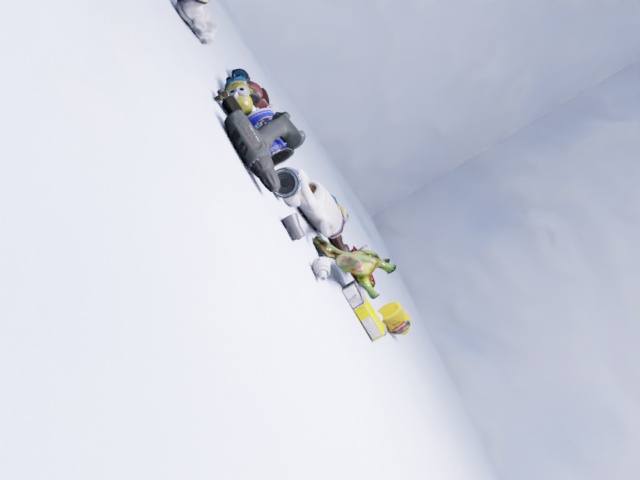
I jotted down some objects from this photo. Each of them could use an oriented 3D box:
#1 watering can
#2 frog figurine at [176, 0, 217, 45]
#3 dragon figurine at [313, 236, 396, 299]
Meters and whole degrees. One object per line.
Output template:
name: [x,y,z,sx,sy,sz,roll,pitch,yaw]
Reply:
watering can: [0.005,-0.081,1.601,0.220,0.103,0.355,50,12,-45]
frog figurine: [-0.383,-0.691,1.601,0.140,0.123,0.155,56,-31,37]
dragon figurine: [0.089,0.048,1.560,0.241,0.122,0.413,34,4,-12]
